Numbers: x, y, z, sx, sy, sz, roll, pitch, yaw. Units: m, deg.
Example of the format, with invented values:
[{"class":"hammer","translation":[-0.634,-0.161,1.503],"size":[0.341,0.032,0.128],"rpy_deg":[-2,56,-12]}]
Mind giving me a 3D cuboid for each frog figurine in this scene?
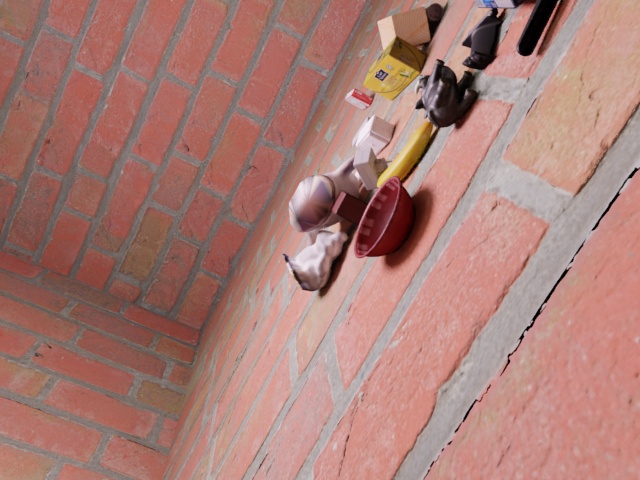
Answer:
[{"class":"frog figurine","translation":[0.004,0.044,1.227],"size":[0.159,0.122,0.137],"rpy_deg":[-28,3,-2]}]

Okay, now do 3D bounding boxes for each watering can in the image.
[{"class":"watering can","translation":[0.004,-0.065,1.285],"size":[0.226,0.105,0.342],"rpy_deg":[-17,-38,-59]}]
